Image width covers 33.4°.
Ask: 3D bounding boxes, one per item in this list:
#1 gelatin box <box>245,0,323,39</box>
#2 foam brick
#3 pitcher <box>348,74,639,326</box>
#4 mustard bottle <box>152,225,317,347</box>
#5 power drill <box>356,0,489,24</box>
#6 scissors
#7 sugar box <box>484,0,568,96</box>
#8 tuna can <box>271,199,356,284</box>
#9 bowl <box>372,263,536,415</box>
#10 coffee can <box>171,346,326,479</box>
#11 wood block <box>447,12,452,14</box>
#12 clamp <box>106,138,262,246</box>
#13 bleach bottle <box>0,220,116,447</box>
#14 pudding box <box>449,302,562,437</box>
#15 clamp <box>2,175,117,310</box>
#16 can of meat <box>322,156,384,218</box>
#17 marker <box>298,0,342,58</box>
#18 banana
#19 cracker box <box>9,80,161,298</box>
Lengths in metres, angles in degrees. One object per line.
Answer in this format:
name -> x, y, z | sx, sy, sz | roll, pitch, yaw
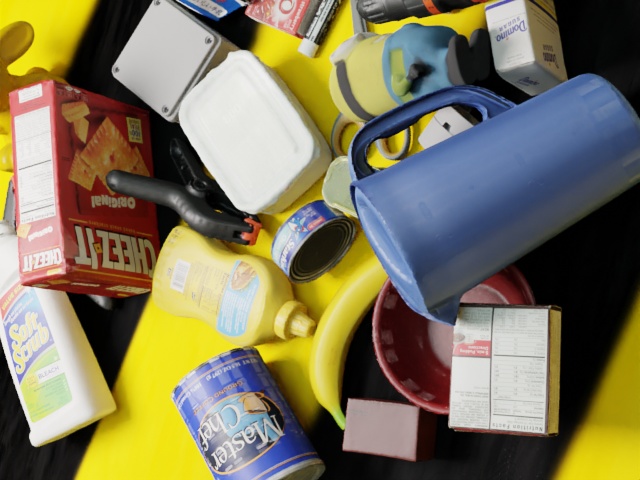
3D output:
gelatin box -> -0.030, -0.270, 1.152 | 0.073, 0.030, 0.089 | 28, 97, 29
foam brick -> 0.068, 0.180, 1.022 | 0.078, 0.051, 0.053 | 3, 84, 29
pitcher -> 0.151, -0.054, 0.924 | 0.242, 0.149, 0.145 | -29, 41, -6
mustard bottle -> -0.086, 0.058, 1.118 | 0.192, 0.058, 0.096 | 23, 100, 29
power drill -> 0.110, -0.297, 0.963 | 0.185, 0.057, 0.187 | -9, 82, 30
scissors -> 0.034, -0.164, 1.110 | 0.096, 0.016, 0.202 | -30, 70, 22
sugar box -> 0.184, -0.231, 0.994 | 0.048, 0.093, 0.176 | -12, 77, 31
tuna can -> -0.007, 0.001, 1.069 | 0.034, 0.086, 0.086 | 46, 105, 27
bowl -> 0.133, 0.082, 0.998 | 0.162, 0.055, 0.162 | -4, 81, 28
coffee can -> -0.073, 0.193, 1.067 | 0.103, 0.102, 0.140 | -40, 66, 18
wood block -> 0.101, -0.340, 1.057 | 0.091, 0.090, 0.206 | 13, 89, 29
clamp -> -0.141, -0.045, 1.139 | 0.172, 0.120, 0.039 | 37, 136, 26
bleach bottle -> -0.324, 0.099, 1.211 | 0.103, 0.068, 0.251 | -28, 82, 21
pudding box -> 0.160, 0.111, 0.925 | 0.090, 0.039, 0.113 | 0, 84, 27
clamp -> -0.321, 0.017, 1.266 | 0.165, 0.036, 0.210 | -17, 79, 24
can of meat -> 0.063, -0.040, 1.038 | 0.102, 0.083, 0.057 | 24, 95, 29
marker -> 0.012, -0.251, 1.133 | 0.020, 0.020, 0.121 | 31, 98, 28
banana -> 0.034, 0.086, 1.065 | 0.070, 0.037, 0.198 | 22, 95, 12
cracker box -> -0.251, -0.052, 1.165 | 0.072, 0.164, 0.214 | -13, 76, 28
